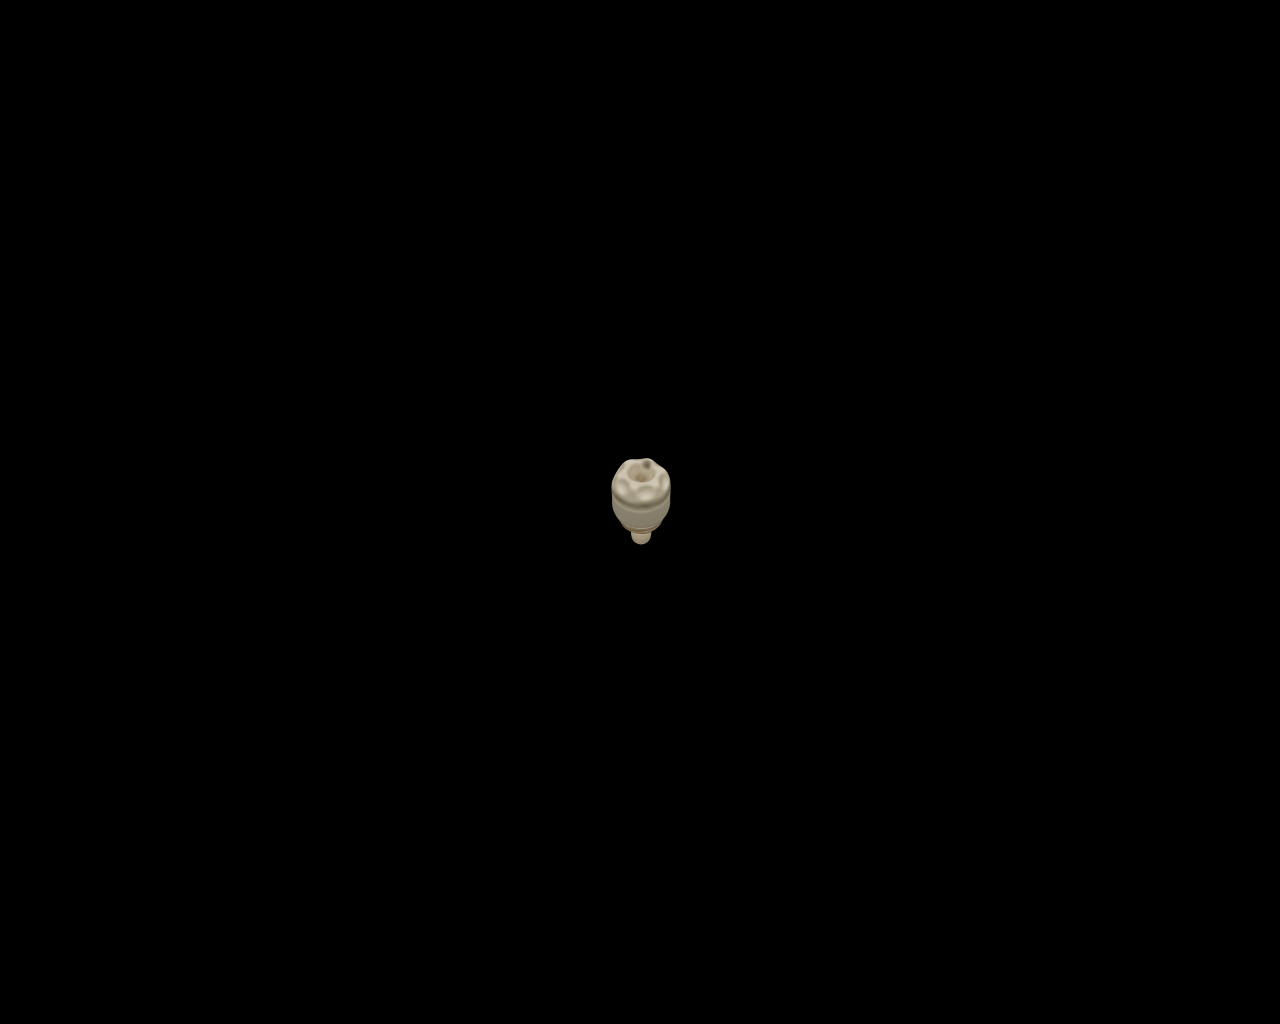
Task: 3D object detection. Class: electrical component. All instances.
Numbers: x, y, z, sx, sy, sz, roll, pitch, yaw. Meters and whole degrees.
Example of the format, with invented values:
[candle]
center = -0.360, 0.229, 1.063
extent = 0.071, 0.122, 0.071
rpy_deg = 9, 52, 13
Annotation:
[electrical component]
center = 0.001, -0.003, 0.650
extent = 0.035, 0.035, 0.061
rpy_deg = 0, -44, 0
